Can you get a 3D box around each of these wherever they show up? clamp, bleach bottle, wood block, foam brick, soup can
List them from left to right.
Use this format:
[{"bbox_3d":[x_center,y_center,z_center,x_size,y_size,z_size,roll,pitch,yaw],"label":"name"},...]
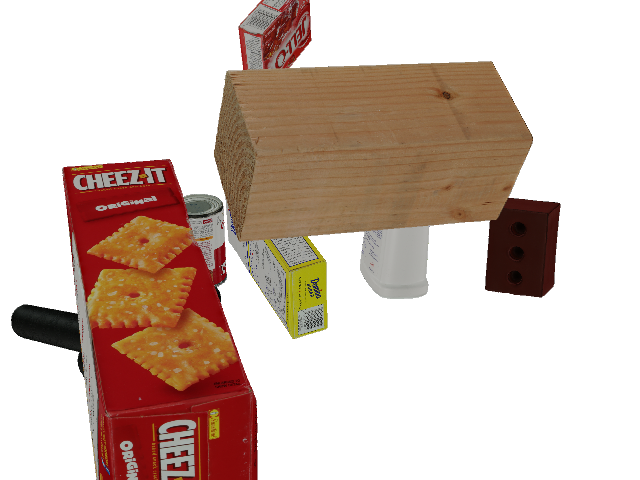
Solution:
[{"bbox_3d":[-0.122,0.070,0.772,0.164,0.036,0.210,-9,15,-25],"label":"clamp"},{"bbox_3d":[-0.152,0.001,1.320,0.068,0.102,0.068,0,26,0],"label":"soup can"},{"bbox_3d":[0.035,-0.068,0.782,0.205,0.091,0.090,-5,-39,-18],"label":"wood block"},{"bbox_3d":[0.094,-0.066,1.223,0.068,0.251,0.103,-2,24,-17],"label":"bleach bottle"},{"bbox_3d":[0.178,0.006,0.939,0.053,0.078,0.051,7,16,23],"label":"foam brick"}]

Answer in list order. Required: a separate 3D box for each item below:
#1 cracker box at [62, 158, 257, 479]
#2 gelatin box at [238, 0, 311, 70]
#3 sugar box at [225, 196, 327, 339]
[{"bbox_3d":[-0.088,0.078,0.565,0.072,0.164,0.214,-7,34,-14],"label":"cracker box"},{"bbox_3d":[-0.040,-0.194,1.005,0.030,0.089,0.073,23,-35,19],"label":"gelatin box"},{"bbox_3d":[-0.047,0.010,1.098,0.048,0.093,0.176,-15,41,-17],"label":"sugar box"}]
